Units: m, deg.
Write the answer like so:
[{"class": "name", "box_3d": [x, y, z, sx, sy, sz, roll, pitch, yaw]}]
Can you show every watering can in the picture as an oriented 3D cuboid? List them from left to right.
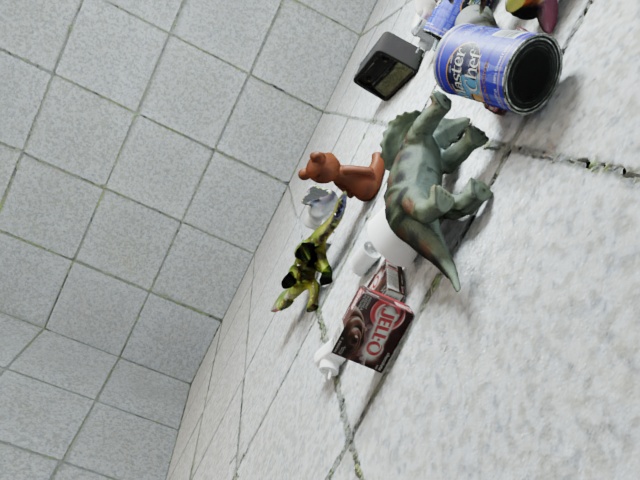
[{"class": "watering can", "box_3d": [0.336, -0.707, 1.358, 0.347, 0.103, 0.225, -65, 12, 2]}]

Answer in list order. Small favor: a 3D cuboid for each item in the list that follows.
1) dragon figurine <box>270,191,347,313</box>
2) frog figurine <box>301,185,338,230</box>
[{"class": "dragon figurine", "box_3d": [-0.029, 0.035, 1.382, 0.407, 0.122, 0.246, -63, 14, 10]}, {"class": "frog figurine", "box_3d": [0.005, -0.082, 1.622, 0.140, 0.122, 0.156, -98, -3, -55]}]
